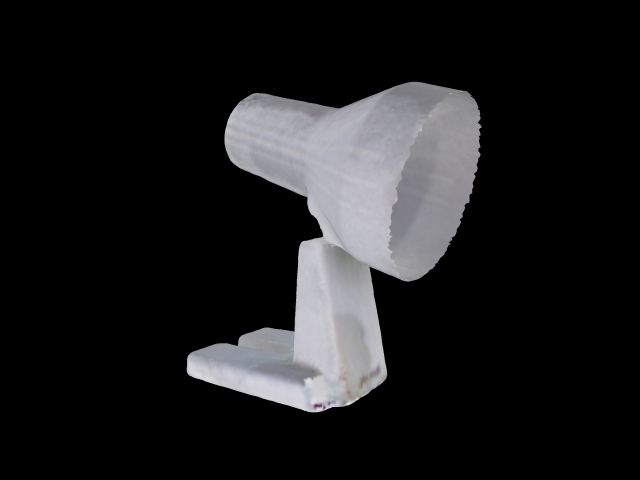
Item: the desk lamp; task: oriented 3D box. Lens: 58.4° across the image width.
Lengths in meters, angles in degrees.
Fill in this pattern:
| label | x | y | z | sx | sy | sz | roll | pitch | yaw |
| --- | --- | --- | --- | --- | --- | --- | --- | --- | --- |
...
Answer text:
| label | x | y | z | sx | sy | sz | roll | pitch | yaw |
| --- | --- | --- | --- | --- | --- | --- | --- | --- | --- |
| desk lamp | 0.004 | 0.001 | 0.400 | 0.202 | 0.213 | 0.118 | 3 | 6 | 34 |
